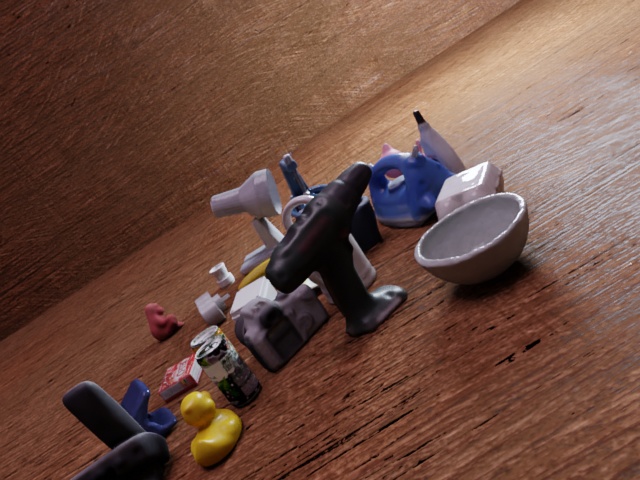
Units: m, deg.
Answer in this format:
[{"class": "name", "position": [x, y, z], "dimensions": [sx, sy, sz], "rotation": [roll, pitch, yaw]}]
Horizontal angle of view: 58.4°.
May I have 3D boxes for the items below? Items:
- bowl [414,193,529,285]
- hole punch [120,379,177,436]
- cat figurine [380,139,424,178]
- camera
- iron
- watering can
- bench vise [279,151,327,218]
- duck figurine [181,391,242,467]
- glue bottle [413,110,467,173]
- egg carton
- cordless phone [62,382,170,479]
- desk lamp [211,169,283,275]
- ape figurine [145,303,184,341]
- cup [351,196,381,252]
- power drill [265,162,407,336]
[{"class": "bowl", "position": [0.219, 0.010, 0.792], "dimensions": [0.167, 0.075, 0.167], "rotation": [-31, 16, 10]}, {"class": "hole punch", "position": [-0.307, 0.297, 0.949], "dimensions": [0.101, 0.091, 0.108], "rotation": [-41, 18, -24]}, {"class": "cat figurine", "position": [0.191, -0.178, 1.312], "dimensions": [0.128, 0.118, 0.067], "rotation": [-35, 16, -5]}, {"class": "camera", "position": [-0.085, 0.135, 0.972], "dimensions": [0.143, 0.101, 0.136], "rotation": [-43, 19, -28]}, {"class": "iron", "position": [0.155, -0.112, 1.147], "dimensions": [0.119, 0.141, 0.257], "rotation": [-41, 18, -24]}, {"class": "watering can", "position": [0.007, 0.004, 1.002], "dimensions": [0.101, 0.194, 0.173], "rotation": [-30, 17, 12]}, {"class": "bench vise", "position": [-0.050, -0.102, 1.370], "dimensions": [0.122, 0.220, 0.206], "rotation": [-44, 19, -31]}, {"class": "duck figurine", "position": [-0.161, 0.255, 0.800], "dimensions": [0.077, 0.086, 0.104], "rotation": [-31, 16, 9]}, {"class": "glue bottle", "position": [0.233, -0.187, 1.156], "dimensions": [0.037, 0.173, 0.078], "rotation": [-39, 17, -17]}, {"class": "egg carton", "position": [0.255, -0.071, 0.967], "dimensions": [0.107, 0.069, 0.150], "rotation": [-23, 19, 32]}, {"class": "cordless phone", "position": [-0.319, 0.294, 0.811], "dimensions": [0.147, 0.185, 0.094], "rotation": [-35, 16, -6]}, {"class": "desk lamp", "position": [-0.167, -0.052, 1.464], "dimensions": [0.203, 0.214, 0.118], "rotation": [-30, 17, 13]}, {"class": "ape figurine", "position": [-0.394, 0.195, 1.410], "dimensions": [0.076, 0.092, 0.077], "rotation": [-40, 17, -20]}, {"class": "cup", "position": [0.071, -0.026, 1.145], "dimensions": [0.092, 0.095, 0.117], "rotation": [-40, 17, -21]}, {"class": "power drill", "position": [0.038, 0.025, 0.858], "dimensions": [0.230, 0.209, 0.075], "rotation": [-41, 18, -23]}]
